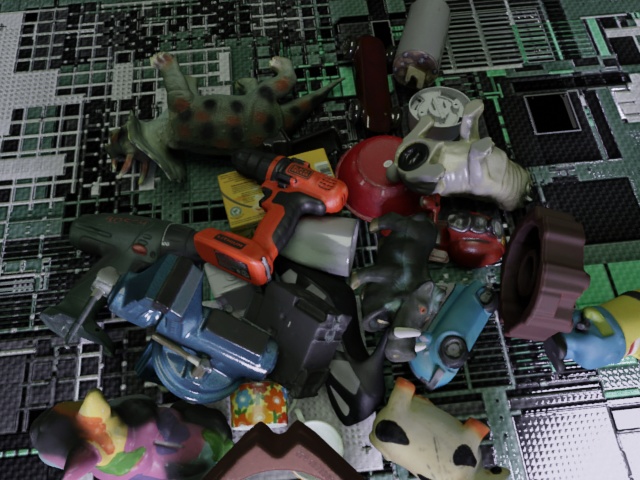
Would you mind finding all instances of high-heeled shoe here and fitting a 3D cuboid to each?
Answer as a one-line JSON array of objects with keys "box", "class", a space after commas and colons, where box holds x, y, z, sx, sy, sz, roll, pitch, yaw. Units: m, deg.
[{"box": [-0.002, 0.130, 0.739, 0.249, 0.086, 0.145, 34, 103, 35], "class": "high-heeled shoe"}]

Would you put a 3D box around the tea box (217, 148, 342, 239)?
[{"box": [-0.059, -0.064, 0.810, 0.170, 0.068, 0.098, -15, 63, -5], "class": "tea box"}]

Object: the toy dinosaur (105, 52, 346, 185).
[{"box": [-0.142, -0.184, 0.848, 0.405, 0.131, 0.192, -4, 82, -10], "class": "toy dinosaur"}]

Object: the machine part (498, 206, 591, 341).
[{"box": [0.287, 0.046, 0.704, 0.056, 0.179, 0.179, 11, 66, 2], "class": "machine part"}]

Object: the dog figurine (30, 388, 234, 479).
[{"box": [-0.203, 0.225, 0.599, 0.192, 0.219, 0.108, 8, 69, 5], "class": "dog figurine"}]

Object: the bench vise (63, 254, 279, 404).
[{"box": [-0.175, 0.123, 0.634, 0.223, 0.240, 0.129, 20, 50, -20], "class": "bench vise"}]

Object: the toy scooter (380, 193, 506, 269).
[{"box": [0.178, -0.016, 0.751, 0.184, 0.135, 0.075, 9, 65, 3], "class": "toy scooter"}]

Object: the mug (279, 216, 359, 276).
[{"box": [-0.002, -0.002, 0.768, 0.107, 0.080, 0.109, 10, 22, 6], "class": "mug"}]

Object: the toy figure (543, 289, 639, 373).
[{"box": [0.389, 0.118, 0.717, 0.180, 0.082, 0.089, -12, 68, -2], "class": "toy figure"}]

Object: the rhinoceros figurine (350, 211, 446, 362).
[{"box": [0.100, 0.055, 0.660, 0.112, 0.073, 0.190, 4, 60, 19], "class": "rhinoceros figurine"}]

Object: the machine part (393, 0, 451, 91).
[{"box": [0.175, -0.338, 0.914, 0.079, 0.079, 0.243, 14, 56, 7], "class": "machine part"}]

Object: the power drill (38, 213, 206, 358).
[{"box": [-0.266, 0.051, 0.743, 0.232, 0.085, 0.207, 16, 61, 11], "class": "power drill"}]

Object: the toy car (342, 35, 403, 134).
[{"box": [0.087, -0.262, 0.909, 0.089, 0.053, 0.202, 6, 65, -19], "class": "toy car"}]

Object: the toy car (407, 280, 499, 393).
[{"box": [0.157, 0.111, 0.706, 0.103, 0.109, 0.161, 32, 69, 14], "class": "toy car"}]

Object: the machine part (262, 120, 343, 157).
[{"box": [-0.026, -0.147, 0.852, 0.139, 0.084, 0.039, -22, 43, -22], "class": "machine part"}]

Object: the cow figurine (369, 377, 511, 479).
[{"box": [0.150, 0.269, 0.645, 0.195, 0.085, 0.127, 29, 75, 18], "class": "cow figurine"}]

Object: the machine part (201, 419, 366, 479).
[{"box": [-0.043, 0.319, 0.586, 0.201, 0.087, 0.201, 43, 88, 0], "class": "machine part"}]

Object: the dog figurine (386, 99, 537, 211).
[{"box": [0.209, -0.087, 0.788, 0.172, 0.190, 0.121, -10, 55, 32], "class": "dog figurine"}]

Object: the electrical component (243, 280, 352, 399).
[{"box": [-0.041, 0.117, 0.678, 0.134, 0.058, 0.114, 24, 93, 37], "class": "electrical component"}]
